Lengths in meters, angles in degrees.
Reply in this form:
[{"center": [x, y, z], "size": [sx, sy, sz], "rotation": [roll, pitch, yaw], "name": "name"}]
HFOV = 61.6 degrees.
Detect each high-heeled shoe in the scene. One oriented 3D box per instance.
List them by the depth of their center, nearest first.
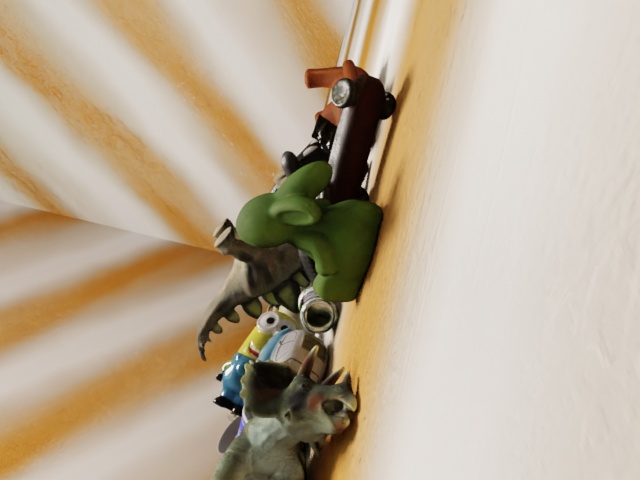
[{"center": [-0.023, -0.149, 1.030], "size": [0.086, 0.249, 0.145], "rotation": [59, 172, -29], "name": "high-heeled shoe"}]

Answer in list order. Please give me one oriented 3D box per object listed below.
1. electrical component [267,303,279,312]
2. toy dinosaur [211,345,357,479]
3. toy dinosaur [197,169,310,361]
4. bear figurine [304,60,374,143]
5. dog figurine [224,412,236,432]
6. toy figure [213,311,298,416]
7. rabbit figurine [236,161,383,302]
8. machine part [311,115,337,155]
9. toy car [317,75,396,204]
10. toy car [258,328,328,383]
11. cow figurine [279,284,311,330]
[{"center": [-0.074, 0.153, 1.247], "size": [0.078, 0.102, 0.045], "rotation": [-49, -9, -32], "name": "electrical component"}, {"center": [-0.058, 0.287, 0.670], "size": [0.192, 0.131, 0.404], "rotation": [-64, -10, -45], "name": "toy dinosaur"}, {"center": [-0.090, 0.037, 0.926], "size": [0.471, 0.198, 0.105], "rotation": [-40, 19, 18], "name": "toy dinosaur"}, {"center": [0.036, -0.224, 0.907], "size": [0.196, 0.132, 0.120], "rotation": [-78, -26, -56], "name": "bear figurine"}, {"center": [-0.137, 0.415, 1.325], "size": [0.190, 0.121, 0.172], "rotation": [-56, -15, -52], "name": "dog figurine"}, {"center": [-0.104, 0.196, 0.879], "size": [0.180, 0.082, 0.089], "rotation": [-59, 17, -19], "name": "toy figure"}, {"center": [-0.019, -0.011, 0.659], "size": [0.159, 0.170, 0.121], "rotation": [110, 171, -54], "name": "rabbit figurine"}, {"center": [0.026, -0.154, 0.877], "size": [0.039, 0.084, 0.138], "rotation": [-47, -20, 6], "name": "machine part"}, {"center": [0.039, -0.123, 0.734], "size": [0.053, 0.089, 0.202], "rotation": [30, 111, 44], "name": "toy car"}, {"center": [-0.034, 0.186, 0.780], "size": [0.103, 0.109, 0.162], "rotation": [-45, 10, 33], "name": "toy car"}, {"center": [-0.039, 0.103, 1.046], "size": [0.127, 0.086, 0.195], "rotation": [101, -176, -73], "name": "cow figurine"}]
